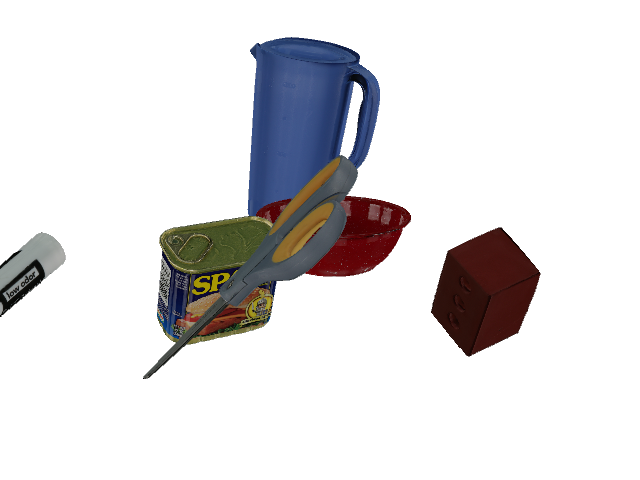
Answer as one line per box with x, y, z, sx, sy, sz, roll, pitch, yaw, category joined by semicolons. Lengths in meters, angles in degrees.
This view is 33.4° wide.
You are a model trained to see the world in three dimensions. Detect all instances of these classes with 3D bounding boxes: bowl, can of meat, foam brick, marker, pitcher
0.014;-0.002;1.111;0.162;0.055;0.162;0;16;0;bowl
-0.085;0.034;0.891;0.101;0.084;0.057;-10;41;-26;can of meat
0.126;0.040;0.820;0.051;0.078;0.053;-21;53;-24;foam brick
-0.162;0.037;0.480;0.020;0.020;0.121;0;34;39;marker
-0.021;-0.134;1.386;0.144;0.243;0.149;0;23;-18;pitcher

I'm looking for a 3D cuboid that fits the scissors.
-0.045;0.031;0.653;0.016;0.202;0.096;38;9;-18;scissors
